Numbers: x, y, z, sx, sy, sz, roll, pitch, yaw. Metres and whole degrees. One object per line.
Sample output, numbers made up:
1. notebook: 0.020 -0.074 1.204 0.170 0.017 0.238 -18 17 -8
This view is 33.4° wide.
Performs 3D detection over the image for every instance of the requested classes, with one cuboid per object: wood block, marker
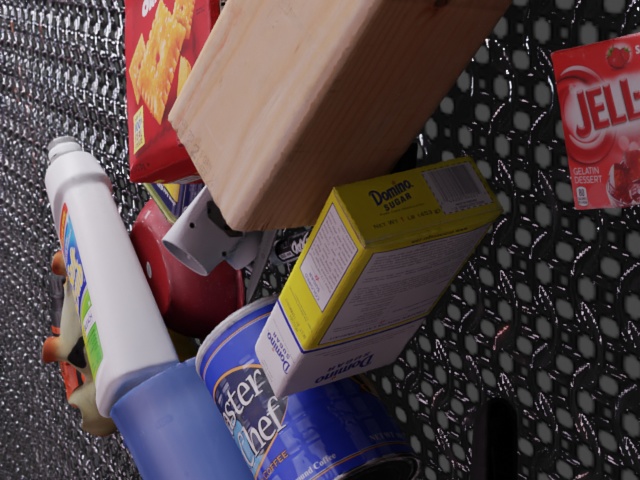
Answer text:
1. wood block: 0.015 -0.106 0.535 0.090 0.090 0.206 58 133 28
2. marker: -0.005 0.001 0.748 0.121 0.020 0.020 -19 86 62

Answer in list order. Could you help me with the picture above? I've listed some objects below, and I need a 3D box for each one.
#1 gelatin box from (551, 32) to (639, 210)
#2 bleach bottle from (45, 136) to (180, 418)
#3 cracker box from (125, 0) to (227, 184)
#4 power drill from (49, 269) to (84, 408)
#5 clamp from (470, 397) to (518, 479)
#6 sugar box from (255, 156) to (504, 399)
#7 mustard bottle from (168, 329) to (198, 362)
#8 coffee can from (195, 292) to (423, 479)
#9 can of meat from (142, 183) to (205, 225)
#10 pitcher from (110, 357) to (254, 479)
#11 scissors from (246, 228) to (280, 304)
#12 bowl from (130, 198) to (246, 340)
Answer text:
1. gelatin box: 0.140 -0.051 0.447 0.089 0.030 0.073 2 105 61
2. bleach bottle: -0.195 0.023 0.944 0.251 0.068 0.103 67 153 23
3. cracker box: -0.080 -0.153 0.721 0.164 0.072 0.214 -9 84 61
4. power drill: -0.265 0.126 1.247 0.188 0.057 0.184 18 120 60
5. clamp: 0.089 0.192 0.547 0.210 0.036 0.165 -62 27 10
6. sugar box: 0.028 0.026 0.623 0.048 0.093 0.176 64 150 23
7. mustard bottle: -0.140 0.123 1.010 0.192 0.058 0.096 59 158 30
8. coffee can: -0.010 0.119 0.724 0.140 0.102 0.103 57 147 31
9. can of meat: -0.108 -0.073 0.863 0.102 0.057 0.084 50 141 38
10. pitcher: -0.052 0.207 0.834 0.243 0.144 0.149 62 162 16
11. scissors: -0.035 -0.046 0.753 0.096 0.016 0.202 60 139 22
12. bowl: -0.126 0.022 0.943 0.162 0.055 0.162 35 132 51
